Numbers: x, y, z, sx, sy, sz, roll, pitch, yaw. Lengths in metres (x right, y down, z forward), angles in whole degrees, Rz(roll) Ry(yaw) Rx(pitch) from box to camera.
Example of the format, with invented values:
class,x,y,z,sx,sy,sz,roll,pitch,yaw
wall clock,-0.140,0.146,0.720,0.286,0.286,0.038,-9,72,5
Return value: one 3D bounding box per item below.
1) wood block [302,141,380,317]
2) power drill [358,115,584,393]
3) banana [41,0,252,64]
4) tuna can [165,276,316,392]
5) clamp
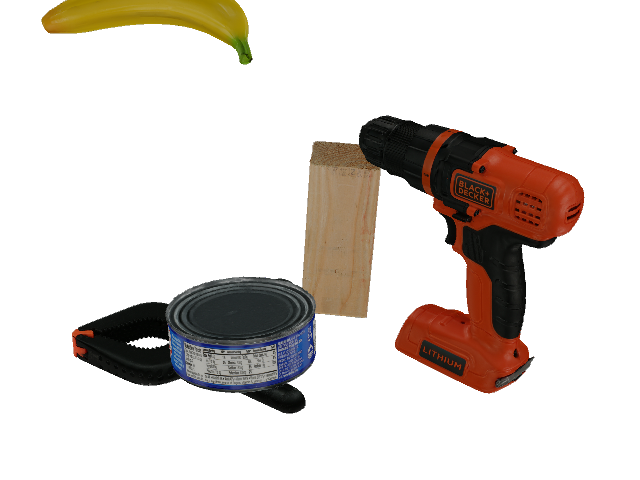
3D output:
class,x,y,z,sx,sy,sz,roll,pitch,yaw
wood block,0.026,-0.015,1.382,0.090,0.206,0.090,5,25,1
power drill,0.100,0.008,0.804,0.185,0.188,0.057,25,38,36
banana,-0.143,-0.197,0.924,0.198,0.037,0.069,10,48,15
tuna can,-0.045,0.053,0.612,0.086,0.034,0.086,-2,22,1
clamp,-0.113,0.097,0.950,0.209,0.036,0.164,-4,37,-12
